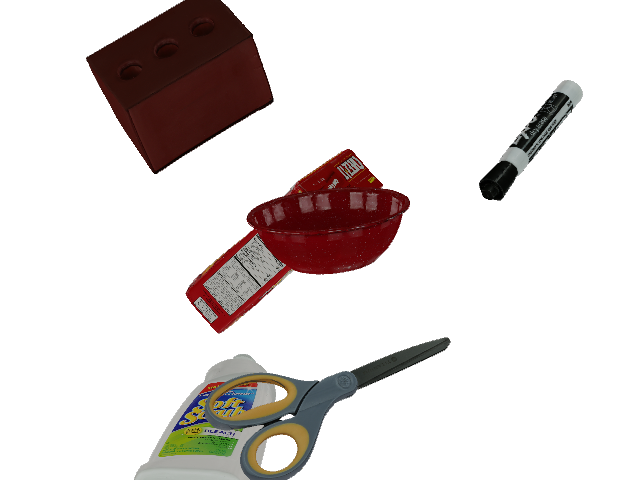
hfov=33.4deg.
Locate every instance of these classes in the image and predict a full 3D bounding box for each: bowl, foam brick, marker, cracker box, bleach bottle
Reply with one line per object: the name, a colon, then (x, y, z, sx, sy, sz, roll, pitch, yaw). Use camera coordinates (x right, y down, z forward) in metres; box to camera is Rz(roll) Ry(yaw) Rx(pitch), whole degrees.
bowl: (0.010, -0.007, 1.052, 0.162, 0.055, 0.162, -6, 16, 2)
foam brick: (-0.074, -0.085, 0.566, 0.078, 0.053, 0.051, -33, -35, -10)
marker: (0.145, -0.069, 0.737, 0.020, 0.020, 0.121, 0, 40, 50)
cracker box: (-0.044, -0.002, 1.255, 0.214, 0.072, 0.164, -42, 0, 29)
bleach bottle: (-0.100, 0.178, 1.022, 0.102, 0.068, 0.250, 0, 21, 5)

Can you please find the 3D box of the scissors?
scissors: (0.015, 0.127, 0.804, 0.201, 0.096, 0.016, -7, -33, -12)
